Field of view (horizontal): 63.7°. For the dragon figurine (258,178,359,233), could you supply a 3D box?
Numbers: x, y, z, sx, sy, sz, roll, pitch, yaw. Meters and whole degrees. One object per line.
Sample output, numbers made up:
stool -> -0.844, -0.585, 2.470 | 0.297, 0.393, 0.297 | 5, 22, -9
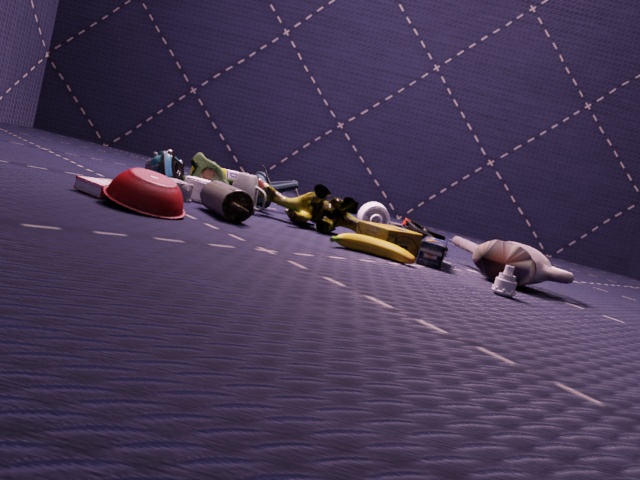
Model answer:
dragon figurine -> 0.004, -0.074, 1.479 | 0.408, 0.123, 0.243 | 25, -4, -16

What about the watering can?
watering can -> 0.459, 0.048, 1.320 | 0.350, 0.103, 0.224 | 20, 9, 39
